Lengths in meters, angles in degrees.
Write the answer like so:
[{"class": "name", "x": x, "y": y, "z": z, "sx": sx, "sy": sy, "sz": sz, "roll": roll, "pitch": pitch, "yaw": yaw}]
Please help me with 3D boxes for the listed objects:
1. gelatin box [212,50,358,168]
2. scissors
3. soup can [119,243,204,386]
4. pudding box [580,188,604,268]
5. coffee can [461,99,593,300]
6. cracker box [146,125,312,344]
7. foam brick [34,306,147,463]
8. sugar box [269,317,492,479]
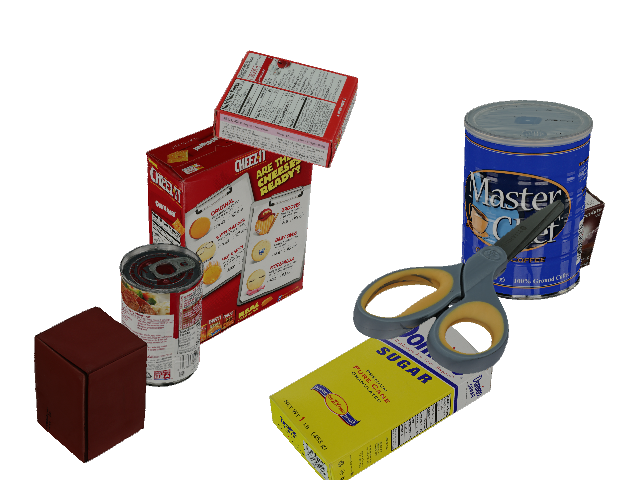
[{"class": "gelatin box", "x": -0.025, "y": -0.096, "z": 0.771, "sx": 0.089, "sy": 0.073, "sz": 0.030, "roll": 15, "pitch": -41, "yaw": 7}, {"class": "scissors", "x": 0.111, "y": 0.026, "z": 0.644, "sx": 0.201, "sy": 0.016, "sz": 0.096, "roll": -19, "pitch": 43, "yaw": -32}, {"class": "soup can", "x": -0.133, "y": 0.063, "z": 0.892, "sx": 0.068, "sy": 0.102, "sz": 0.068, "roll": 4, "pitch": 33, "yaw": -3}, {"class": "pudding box", "x": 0.232, "y": 0.002, "z": 1.102, "sx": 0.113, "sy": 0.090, "sz": 0.039, "roll": -22, "pitch": 49, "yaw": -21}, {"class": "coffee can", "x": 0.170, "y": -0.035, "z": 0.892, "sx": 0.103, "sy": 0.140, "sz": 0.103, "roll": -2, "pitch": 24, "yaw": 1}, {"class": "cracker box", "x": -0.092, "y": -0.015, "z": 1.081, "sx": 0.163, "sy": 0.214, "sz": 0.072, "roll": -27, "pitch": 47, "yaw": -34}, {"class": "foam brick", "x": -0.150, "y": 0.093, "z": 0.695, "sx": 0.053, "sy": 0.078, "sz": 0.051, "roll": 32, "pitch": 40, "yaw": 30}, {"class": "sugar box", "x": 0.054, "y": 0.133, "z": 0.931, "sx": 0.176, "sy": 0.048, "sz": 0.093, "roll": -30, "pitch": 50, "yaw": -21}]
